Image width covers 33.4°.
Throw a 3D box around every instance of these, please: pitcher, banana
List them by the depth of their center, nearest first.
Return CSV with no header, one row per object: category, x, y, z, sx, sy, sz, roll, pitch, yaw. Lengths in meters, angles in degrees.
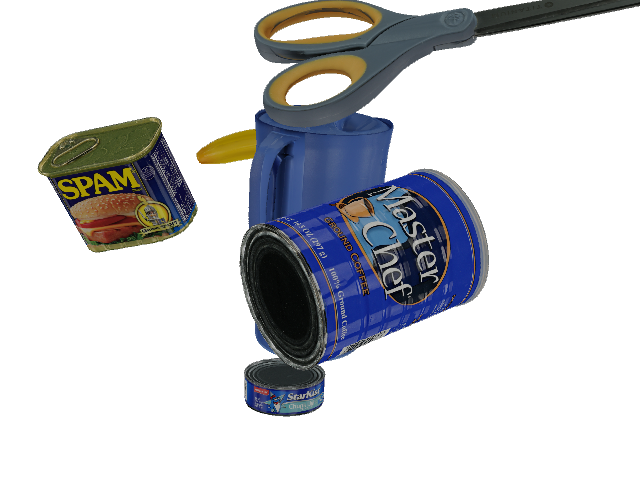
pitcher,-0.011,-0.006,1.048,0.149,0.243,0.145,0,18,-15
banana,-0.053,-0.113,1.315,0.198,0.037,0.069,7,38,17

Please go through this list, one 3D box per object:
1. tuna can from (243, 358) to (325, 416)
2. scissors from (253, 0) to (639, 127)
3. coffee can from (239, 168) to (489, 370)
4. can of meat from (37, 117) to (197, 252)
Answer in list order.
tuna can,-0.038,0.154,1.125,0.086,0.034,0.086,1,14,-1
scissors,0.056,-0.092,0.525,0.202,0.096,0.016,4,-37,21
coffee can,0.030,0.018,0.737,0.140,0.103,0.103,-20,10,-29
can of meat,-0.158,-0.042,0.848,0.102,0.084,0.057,-9,36,20
